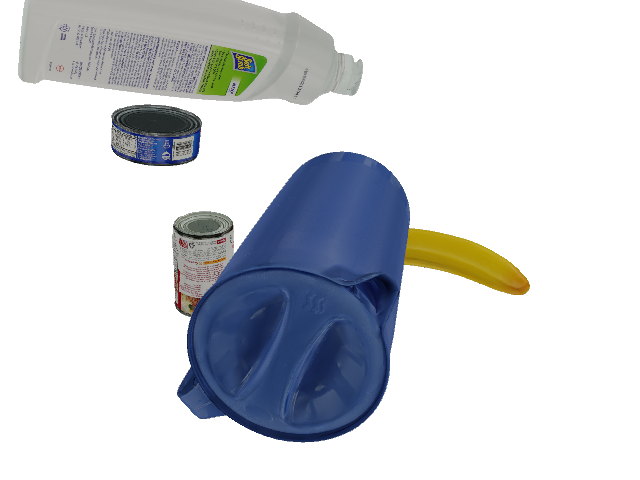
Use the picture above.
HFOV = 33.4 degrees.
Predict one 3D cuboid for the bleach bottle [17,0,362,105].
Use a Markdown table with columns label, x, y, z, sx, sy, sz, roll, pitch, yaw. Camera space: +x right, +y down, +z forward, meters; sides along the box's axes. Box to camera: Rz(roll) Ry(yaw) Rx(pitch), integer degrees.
| label | x | y | z | sx | sy | sz | roll | pitch | yaw |
| --- | --- | --- | --- | --- | --- | --- | --- | --- | --- |
| bleach bottle | -0.094 | -0.143 | 0.803 | 0.250 | 0.068 | 0.103 | 10 | -29 | -14 |

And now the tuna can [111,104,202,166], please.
| label | x | y | z | sx | sy | sz | roll | pitch | yaw |
| --- | --- | --- | --- | --- | --- | --- | --- | --- | --- |
| tuna can | -0.158 | -0.101 | 1.024 | 0.086 | 0.034 | 0.086 | 6 | 24 | -3 |

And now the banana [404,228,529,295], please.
| label | x | y | z | sx | sy | sz | roll | pitch | yaw |
| --- | --- | --- | --- | --- | --- | --- | --- | --- | --- |
| banana | 0.110 | 0.019 | 1.061 | 0.198 | 0.037 | 0.069 | 7 | 44 | 12 |

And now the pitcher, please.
| label | x | y | z | sx | sy | sz | roll | pitch | yaw |
| --- | --- | --- | --- | --- | --- | --- | --- | --- | --- |
| pitcher | -0.009 | 0.031 | 0.785 | 0.149 | 0.145 | 0.242 | 8 | 27 | 8 |

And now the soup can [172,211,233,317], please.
| label | x | y | z | sx | sy | sz | roll | pitch | yaw |
| --- | --- | --- | --- | --- | --- | --- | --- | --- | --- |
| soup can | -0.131 | 0.026 | 1.193 | 0.068 | 0.102 | 0.068 | 1 | 25 | -1 |
